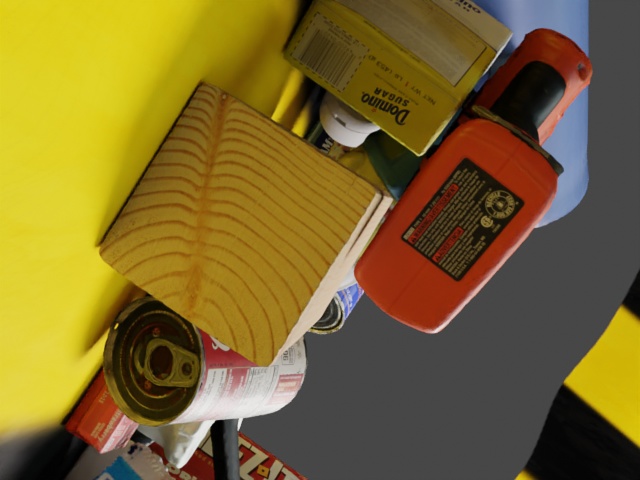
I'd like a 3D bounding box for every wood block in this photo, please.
[{"bbox_3d":[-0.025,-0.009,0.545,0.091,0.090,0.206,-57,176,5],"label":"wood block"}]

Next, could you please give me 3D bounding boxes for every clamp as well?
[{"bbox_3d":[-0.085,0.138,0.902,0.039,0.120,0.171,9,-118,54],"label":"clamp"}]

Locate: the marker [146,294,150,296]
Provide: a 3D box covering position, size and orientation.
[{"bbox_3d":[-0.095,0.048,0.662,0.020,0.020,0.121,-56,176,-11],"label":"marker"}]

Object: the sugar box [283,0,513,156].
[{"bbox_3d":[0.052,-0.114,0.621,0.048,0.093,0.176,-54,177,26],"label":"sugar box"}]

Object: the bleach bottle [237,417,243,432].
[{"bbox_3d":[-0.148,0.270,1.097,0.250,0.068,0.103,-70,-174,-47],"label":"bleach bottle"}]

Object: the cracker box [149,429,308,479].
[{"bbox_3d":[-0.115,0.243,0.928,0.072,0.164,0.213,-57,176,28],"label":"cracker box"}]

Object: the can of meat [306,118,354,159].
[{"bbox_3d":[0.023,-0.053,0.840,0.102,0.084,0.057,-57,177,-4],"label":"can of meat"}]

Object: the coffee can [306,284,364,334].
[{"bbox_3d":[0.013,0.012,1.103,0.140,0.103,0.103,-54,175,-35],"label":"coffee can"}]

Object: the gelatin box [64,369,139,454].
[{"bbox_3d":[-0.117,0.092,0.657,0.073,0.030,0.089,-57,176,-8],"label":"gelatin box"}]

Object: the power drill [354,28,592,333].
[{"bbox_3d":[0.073,-0.022,0.575,0.185,0.057,0.187,-55,180,25],"label":"power drill"}]

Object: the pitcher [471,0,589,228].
[{"bbox_3d":[0.138,-0.126,0.792,0.144,0.149,0.243,-30,137,-20],"label":"pitcher"}]

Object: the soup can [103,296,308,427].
[{"bbox_3d":[-0.061,0.067,0.595,0.102,0.069,0.068,8,118,-57],"label":"soup can"}]
